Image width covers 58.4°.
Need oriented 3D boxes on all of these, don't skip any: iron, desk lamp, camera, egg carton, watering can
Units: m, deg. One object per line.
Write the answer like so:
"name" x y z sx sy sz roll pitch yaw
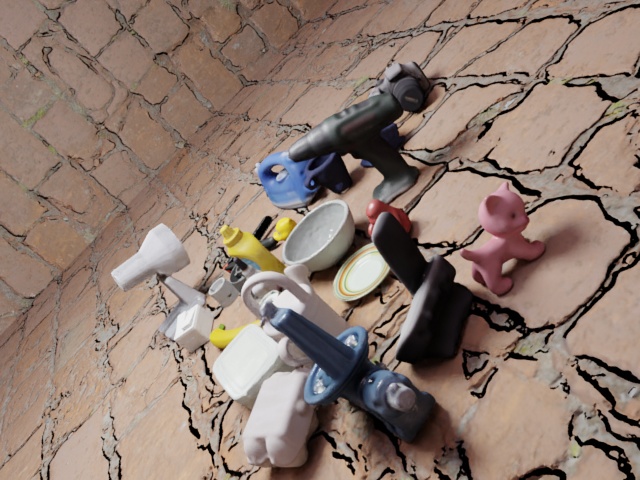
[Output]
"iron" -0.092 -0.162 1.434 0.257 0.142 0.119 -9 44 50
"desk lamp" -0.377 0.097 1.384 0.203 0.214 0.117 -53 28 -17
"camera" 0.186 -0.351 1.355 0.143 0.101 0.136 -36 28 18
"egg carton" -0.049 0.260 0.841 0.107 0.069 0.150 -22 34 39
"watering can" -0.043 0.114 0.902 0.101 0.194 0.172 -39 27 10

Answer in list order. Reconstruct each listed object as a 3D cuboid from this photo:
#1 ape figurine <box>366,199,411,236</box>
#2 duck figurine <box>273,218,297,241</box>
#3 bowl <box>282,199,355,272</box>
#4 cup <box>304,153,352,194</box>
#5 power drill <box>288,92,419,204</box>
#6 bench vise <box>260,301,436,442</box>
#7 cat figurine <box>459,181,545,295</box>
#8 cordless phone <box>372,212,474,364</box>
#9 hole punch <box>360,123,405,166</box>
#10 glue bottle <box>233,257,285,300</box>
"ape figurine" 0.114 -0.034 1.010 0.076 0.092 0.077 -49 27 -9
"duck figurine" -0.053 -0.014 1.226 0.104 0.086 0.077 -26 32 33
"bowl" 0.010 0.004 1.122 0.167 0.075 0.167 -34 28 21
"cup" 0.021 -0.141 1.294 0.091 0.095 0.118 -3 48 53
"power drill" 0.084 -0.167 1.113 0.229 0.209 0.075 -37 27 15
"bench vise" 0.034 0.146 0.717 0.206 0.220 0.121 -14 40 46
"cat figurine" 0.237 -0.011 0.770 0.128 0.118 0.067 -47 26 -6
"cordless phone" 0.111 0.064 0.764 0.094 0.185 0.148 -17 38 43
"hole punch" 0.118 -0.228 1.286 0.101 0.091 0.108 -54 28 -18
"glue bottle" -0.095 0.088 1.039 0.037 0.173 0.078 -37 28 16
